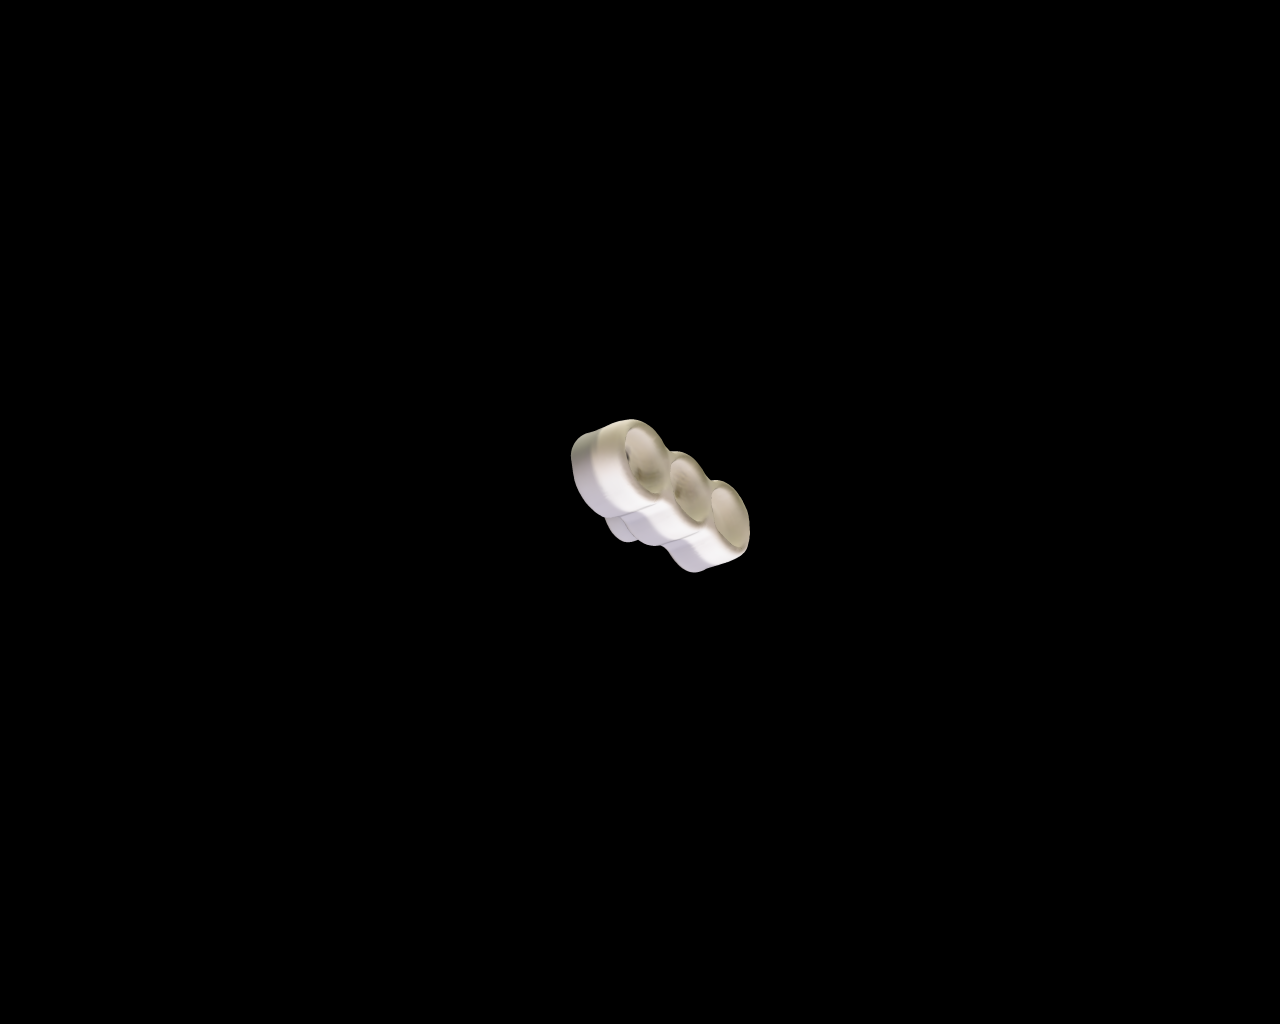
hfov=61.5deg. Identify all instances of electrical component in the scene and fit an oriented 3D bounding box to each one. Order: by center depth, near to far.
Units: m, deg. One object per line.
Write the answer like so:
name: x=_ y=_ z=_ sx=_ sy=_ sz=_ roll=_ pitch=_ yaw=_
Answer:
electrical component: x=0.001 y=-0.003 z=0.650 sx=0.073 sy=0.052 sz=0.138 roll=-19 pitch=-34 yaw=31
